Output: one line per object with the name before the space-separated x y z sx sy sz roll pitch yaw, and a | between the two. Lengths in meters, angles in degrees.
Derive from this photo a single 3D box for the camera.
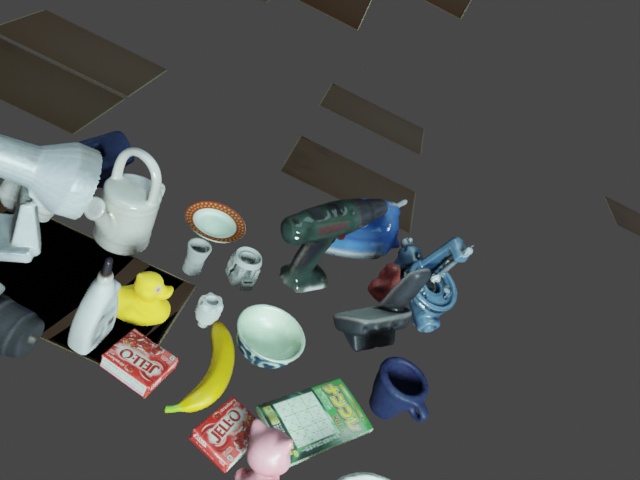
camera | -0.458 0.108 0.771 0.137 0.100 0.143 28 34 -1

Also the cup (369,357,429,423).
cup | 0.132 0.272 0.975 0.092 0.095 0.117 -3 45 -37

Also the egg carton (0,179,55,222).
egg carton | -0.502 -0.100 1.035 0.107 0.069 0.150 19 36 -13

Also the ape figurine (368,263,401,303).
ape figurine | 0.144 0.086 1.225 0.078 0.092 0.076 -6 47 -39

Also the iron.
iron | 0.080 -0.043 1.303 0.259 0.141 0.118 1 43 -34

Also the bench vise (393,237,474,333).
bench vise | 0.223 0.056 1.205 0.122 0.219 0.207 -9 49 -41

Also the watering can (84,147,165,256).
watering can | -0.333 -0.070 1.004 0.101 0.194 0.173 23 35 -7

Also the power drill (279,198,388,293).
power drill | 0.010 0.004 1.135 0.230 0.208 0.075 -7 47 -40

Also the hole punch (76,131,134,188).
hole punch | -0.433 -0.161 1.143 0.101 0.091 0.108 -4 46 -38

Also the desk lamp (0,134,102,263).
desk lamp | -0.463 -0.069 0.895 0.204 0.213 0.117 5 41 -30

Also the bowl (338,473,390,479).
bowl | 0.064 0.408 0.771 0.168 0.074 0.167 19 36 -14

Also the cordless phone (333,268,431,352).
cordless phone | 0.122 0.118 1.087 0.148 0.185 0.094 -7 48 -40

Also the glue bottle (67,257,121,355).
glue bottle | -0.319 0.088 0.829 0.037 0.173 0.078 30 34 4

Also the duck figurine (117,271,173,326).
duck figurine | -0.288 0.086 0.930 0.105 0.086 0.077 15 36 -18

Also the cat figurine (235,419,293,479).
cat figurine | -0.068 0.311 0.766 0.067 0.117 0.127 10 38 -24
